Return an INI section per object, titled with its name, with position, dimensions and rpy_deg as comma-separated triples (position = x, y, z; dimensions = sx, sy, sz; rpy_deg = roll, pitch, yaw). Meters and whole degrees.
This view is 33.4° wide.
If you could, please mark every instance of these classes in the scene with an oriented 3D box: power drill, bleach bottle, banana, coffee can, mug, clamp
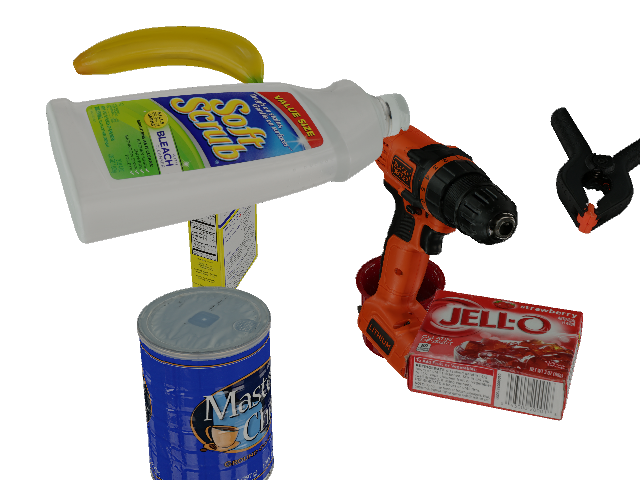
[power drill]
position = 0.090, 0.015, 0.865
dimensions = 0.057, 0.188, 0.185
rpy_deg = -1, 25, -23
[bleach bottle]
position = -0.059, -0.073, 0.760
dimensions = 0.250, 0.102, 0.068
rpy_deg = -14, -28, -16
[banana]
position = -0.132, -0.172, 0.992
dimensions = 0.198, 0.037, 0.069
rpy_deg = 9, 46, 18
[coffee can]
position = -0.089, 0.121, 0.848
dimensions = 0.103, 0.140, 0.103
rpy_deg = 0, 26, 0
[mug]
position = 0.091, 0.078, 1.122
dimensions = 0.093, 0.081, 0.117
rpy_deg = -22, 40, -25
[clamp]
position = 0.286, -0.080, 1.136
dimensions = 0.120, 0.039, 0.171
rpy_deg = 18, 46, 20

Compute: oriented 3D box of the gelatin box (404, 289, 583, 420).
[gelatin box]
position = 0.100, 0.062, 0.608
dimensions = 0.089, 0.030, 0.073
rpy_deg = 9, 30, 17

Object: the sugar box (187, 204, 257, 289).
[sugar box]
position = -0.105, -0.027, 1.143
dimensions = 0.048, 0.176, 0.093
rpy_deg = 14, 42, 17
